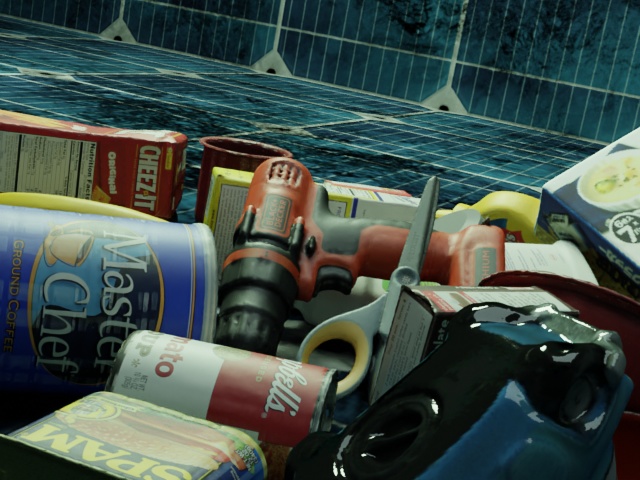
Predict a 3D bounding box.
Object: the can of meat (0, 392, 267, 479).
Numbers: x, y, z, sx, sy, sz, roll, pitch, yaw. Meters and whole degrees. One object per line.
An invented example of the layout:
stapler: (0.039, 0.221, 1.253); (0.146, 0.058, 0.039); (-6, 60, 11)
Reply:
can of meat: (-0.081, 0.105, 0.438); (0.102, 0.057, 0.083); (14, 11, 17)

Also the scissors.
scissors: (0.034, 0.032, 0.667); (0.096, 0.016, 0.201); (5, 52, -5)

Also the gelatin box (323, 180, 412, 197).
gelatin box: (0.033, -0.002, 0.906); (0.073, 0.089, 0.030); (7, 11, -16)

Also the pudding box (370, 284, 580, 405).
pudding box: (0.072, 0.079, 0.538); (0.089, 0.113, 0.039); (1, 19, -31)

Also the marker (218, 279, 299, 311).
marker: (-0.042, 0.042, 0.816); (0.121, 0.020, 0.020); (7, 13, -12)

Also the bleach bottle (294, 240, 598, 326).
bleach bottle: (0.083, 0.037, 0.810); (0.250, 0.068, 0.102); (6, 35, -13)

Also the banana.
banana: (-0.183, -0.011, 0.783); (0.198, 0.037, 0.069); (5, -10, 23)

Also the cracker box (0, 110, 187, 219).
cracker box: (-0.225, -0.071, 0.912); (0.213, 0.072, 0.164); (6, 7, -5)

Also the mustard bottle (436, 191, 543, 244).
mustard bottle: (0.197, 0.002, 1.011); (0.192, 0.096, 0.058); (16, 49, 28)

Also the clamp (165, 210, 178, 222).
clamp: (-0.154, -0.004, 0.888); (0.164, 0.036, 0.210); (-1, 13, -38)

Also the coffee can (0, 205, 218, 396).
coffee can: (-0.136, 0.035, 0.589); (0.140, 0.103, 0.103); (6, 14, -18)

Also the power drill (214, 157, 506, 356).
power drill: (0.028, 0.030, 0.714); (0.187, 0.057, 0.184); (14, 48, -4)

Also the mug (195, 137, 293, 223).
mug: (-0.069, -0.052, 1.059); (0.117, 0.081, 0.093); (2, 16, -32)

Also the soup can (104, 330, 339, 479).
soup can: (-0.048, 0.086, 0.519); (0.102, 0.068, 0.068); (11, 13, 8)

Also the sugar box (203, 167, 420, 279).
sugar box: (-0.006, 0.001, 0.857); (0.176, 0.093, 0.048); (9, 14, -11)

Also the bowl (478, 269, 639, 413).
bowl: (0.149, 0.085, 0.604); (0.162, 0.055, 0.162); (27, -21, 11)
